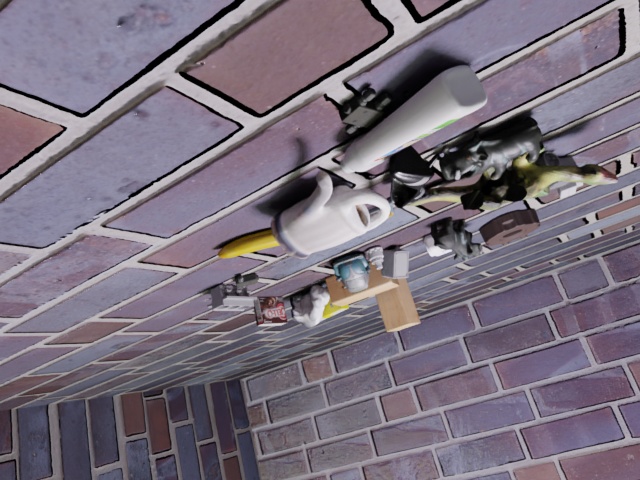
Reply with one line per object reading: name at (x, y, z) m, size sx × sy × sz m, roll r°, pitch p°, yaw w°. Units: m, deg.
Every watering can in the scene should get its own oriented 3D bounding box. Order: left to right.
watering can at (0.003, -0.049, 0.975) m, size 0.223 × 0.105 × 0.345 m, roll -23°, pitch 162°, yaw 22°

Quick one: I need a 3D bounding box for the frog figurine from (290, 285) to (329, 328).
frog figurine at (-0.013, 0.212, 1.716) m, size 0.158 × 0.122 × 0.139 m, roll -31°, pitch -170°, yaw 15°

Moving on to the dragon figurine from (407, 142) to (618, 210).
dragon figurine at (0.410, -0.108, 1.118) m, size 0.408 × 0.123 × 0.242 m, roll -10°, pitch 166°, yaw 41°
